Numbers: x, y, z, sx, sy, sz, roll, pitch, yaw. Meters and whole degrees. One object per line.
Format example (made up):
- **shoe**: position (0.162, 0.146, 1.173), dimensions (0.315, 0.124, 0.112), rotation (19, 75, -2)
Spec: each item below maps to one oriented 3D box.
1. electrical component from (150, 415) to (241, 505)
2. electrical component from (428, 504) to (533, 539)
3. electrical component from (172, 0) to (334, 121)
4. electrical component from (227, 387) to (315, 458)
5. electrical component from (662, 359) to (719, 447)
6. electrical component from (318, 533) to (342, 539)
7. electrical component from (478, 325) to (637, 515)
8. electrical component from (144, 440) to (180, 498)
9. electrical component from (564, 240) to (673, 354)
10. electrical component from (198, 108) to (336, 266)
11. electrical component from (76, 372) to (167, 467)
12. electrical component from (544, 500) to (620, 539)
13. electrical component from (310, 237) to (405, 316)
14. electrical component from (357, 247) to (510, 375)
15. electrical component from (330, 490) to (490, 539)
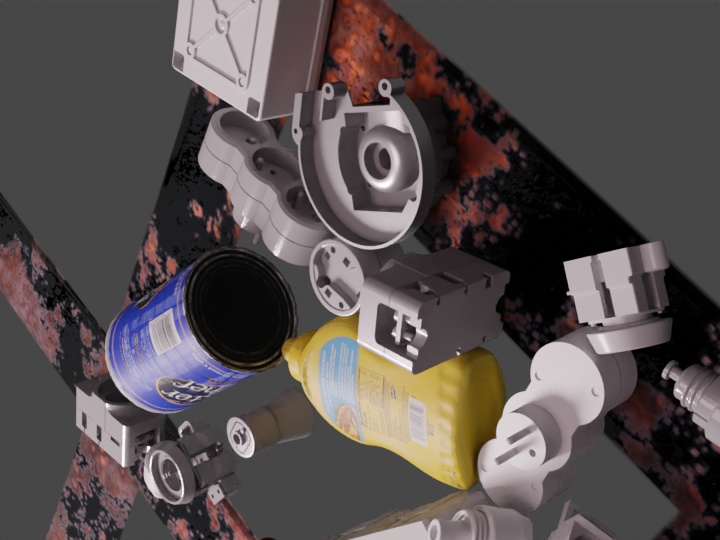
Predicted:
- **electrical component**: position (-0.153, 0.178, 0.976), dimensions (0.058, 0.057, 0.078), rotation (-44, 71, 45)
- **electrical component**: position (0.073, 0.166, 0.664), dimensions (0.043, 0.062, 0.043), rotation (-166, 90, -69)
- **electrical component**: position (-0.078, -0.178, 0.771), dimensions (0.109, 0.056, 0.108), rotation (35, 127, 33)
- **electrical component**: position (-0.074, 0.125, 0.869), dimensions (0.044, 0.065, 0.044), rotation (19, 118, 41)
- **electrical component**: position (0.200, 0.075, 0.583), dimensions (0.078, 0.040, 0.040), rotation (37, 128, 33)
- **electrical component**: position (-0.022, 0.271, 0.886), dimensions (0.099, 0.064, 0.099), rotation (38, 137, 46)
- **electrical component**: position (0.109, 0.099, 0.661), dimensions (0.052, 0.074, 0.138), rotation (44, 131, 27)
- **electrical component**: position (-0.185, 0.196, 1.028), dimensions (0.048, 0.048, 0.062), rotation (50, 141, 22)
- **electrical component**: position (0.150, 0.017, 0.612), dimensions (0.066, 0.048, 0.055), rotation (-15, 85, 48)
- **electrical component**: position (-0.074, -0.052, 0.815), dimensions (0.138, 0.052, 0.073), rotation (49, 133, 24)
- **electrical component**: position (-0.234, 0.140, 1.053), dimensions (0.089, 0.050, 0.055), rotation (29, 124, 36)
- **electrical component**: position (0.126, 0.189, 0.663), dimensions (0.042, 0.081, 0.064), rotation (38, 137, -7)
- **electrical component**: position (0.000, 0.000, 0.760), dimensions (0.055, 0.047, 0.055), rotation (19, 117, 41)
- **electrical component**: position (0.045, 0.023, 0.690), dimensions (0.056, 0.089, 0.050), rotation (26, 121, 38)
- **electrical component**: position (0.044, 0.226, 0.765), dimensions (0.186, 0.060, 0.105), rotation (-36, 77, 57)
